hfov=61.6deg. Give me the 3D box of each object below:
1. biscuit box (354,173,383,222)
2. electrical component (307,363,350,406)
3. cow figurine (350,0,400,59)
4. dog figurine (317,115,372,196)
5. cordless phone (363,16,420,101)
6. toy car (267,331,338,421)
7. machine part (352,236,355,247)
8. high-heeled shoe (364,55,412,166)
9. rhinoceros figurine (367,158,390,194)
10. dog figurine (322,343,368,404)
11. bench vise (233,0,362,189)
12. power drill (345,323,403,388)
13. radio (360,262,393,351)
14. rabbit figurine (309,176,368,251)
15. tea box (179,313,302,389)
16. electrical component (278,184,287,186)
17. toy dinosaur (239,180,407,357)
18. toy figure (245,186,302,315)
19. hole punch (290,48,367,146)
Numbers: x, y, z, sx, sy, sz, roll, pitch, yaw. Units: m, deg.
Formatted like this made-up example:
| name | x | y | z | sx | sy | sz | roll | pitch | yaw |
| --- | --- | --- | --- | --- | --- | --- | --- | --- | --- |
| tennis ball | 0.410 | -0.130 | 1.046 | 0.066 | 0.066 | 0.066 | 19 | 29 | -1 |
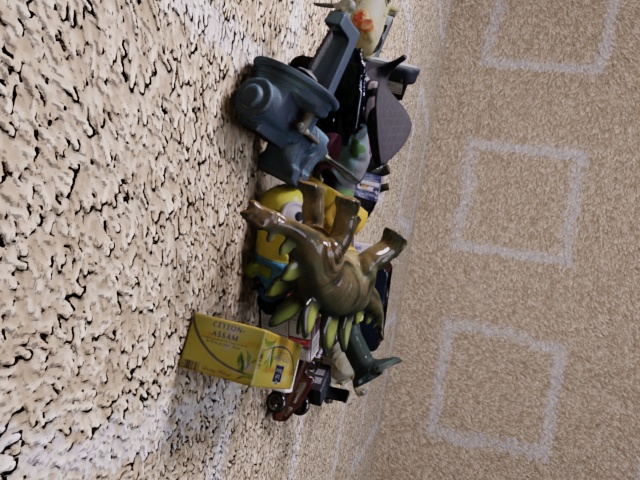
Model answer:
| name | x | y | z | sx | sy | sz | roll | pitch | yaw |
| --- | --- | --- | --- | --- | --- | --- | --- | --- | --- |
| biscuit box | 0.086 | -0.087 | 1.163 | 0.202 | 0.063 | 0.059 | 106 | -1 | -77 |
| electrical component | -0.002 | 0.284 | 1.055 | 0.075 | 0.119 | 0.047 | -56 | 151 | -51 |
| cow figurine | 0.101 | -0.444 | 1.055 | 0.127 | 0.086 | 0.195 | 55 | 44 | -60 |
| dog figurine | 0.053 | -0.140 | 1.014 | 0.191 | 0.109 | 0.219 | -44 | 147 | -43 |
| cordless phone | 0.146 | -0.393 | 1.120 | 0.088 | 0.147 | 0.184 | 86 | 22 | -63 |
| toy car | -0.027 | 0.235 | 0.971 | 0.089 | 0.053 | 0.202 | 32 | 78 | -53 |
| machine part | 0.029 | 0.016 | 1.126 | 0.179 | 0.056 | 0.179 | 11 | 90 | -74 |
| high-heeled shoe | 0.077 | -0.207 | 0.888 | 0.086 | 0.145 | 0.249 | 33 | 58 | -28 |
| rhinoceros figurine | 0.096 | -0.164 | 1.158 | 0.190 | 0.112 | 0.073 | 57 | 33 | -65 |
| dog figurine | 0.035 | 0.252 | 1.242 | 0.172 | 0.121 | 0.190 | -153 | -130 | -72 |
| bench vise | -0.009 | -0.193 | 0.706 | 0.223 | 0.129 | 0.240 | 25 | 93 | -54 |
| power drill | 0.066 | 0.164 | 1.027 | 0.086 | 0.207 | 0.232 | -19 | 157 | -44 |
| radio | 0.099 | 0.151 | 1.310 | 0.073 | 0.131 | 0.229 | -36 | 133 | -66 |
| rabbit figurine | -0.002 | -0.003 | 0.926 | 0.173 | 0.122 | 0.162 | -59 | 157 | 1 |
| tea box | -0.094 | 0.146 | 0.688 | 0.169 | 0.098 | 0.068 | 58 | 45 | -70 |
| electrical component | -0.056 | -0.055 | 0.841 | 0.094 | 0.021 | 0.063 | -38 | 136 | -69 |
| toy dinosaur | 0.027 | 0.056 | 0.753 | 0.470 | 0.105 | 0.198 | 33 | 85 | -55 |
| toy figure | -0.059 | 0.012 | 0.767 | 0.082 | 0.089 | 0.180 | -30 | 136 | -65 |
| hole punch | 0.013 | -0.221 | 0.832 | 0.092 | 0.116 | 0.142 | -45 | 143 | -77 |
